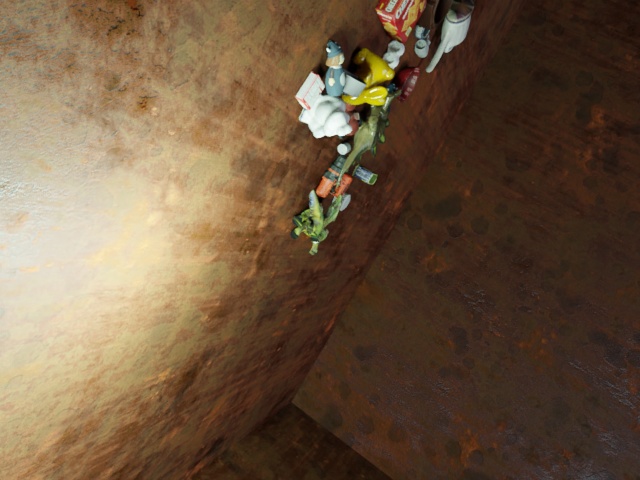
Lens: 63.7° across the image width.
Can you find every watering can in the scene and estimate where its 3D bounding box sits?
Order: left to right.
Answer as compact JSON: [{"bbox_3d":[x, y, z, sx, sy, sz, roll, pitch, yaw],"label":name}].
[{"bbox_3d":[0.568,-0.897,2.230,0.105,0.353,0.220,30,-22,17],"label":"watering can"}]

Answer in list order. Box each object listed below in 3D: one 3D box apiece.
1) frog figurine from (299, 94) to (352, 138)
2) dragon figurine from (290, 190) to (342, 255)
[{"bbox_3d":[0.034,-0.360,1.531,0.160,0.139,0.120,32,-20,16],"label":"frog figurine"},{"bbox_3d":[0.006,-0.100,1.993,0.123,0.400,0.247,32,50,13],"label":"dragon figurine"}]
